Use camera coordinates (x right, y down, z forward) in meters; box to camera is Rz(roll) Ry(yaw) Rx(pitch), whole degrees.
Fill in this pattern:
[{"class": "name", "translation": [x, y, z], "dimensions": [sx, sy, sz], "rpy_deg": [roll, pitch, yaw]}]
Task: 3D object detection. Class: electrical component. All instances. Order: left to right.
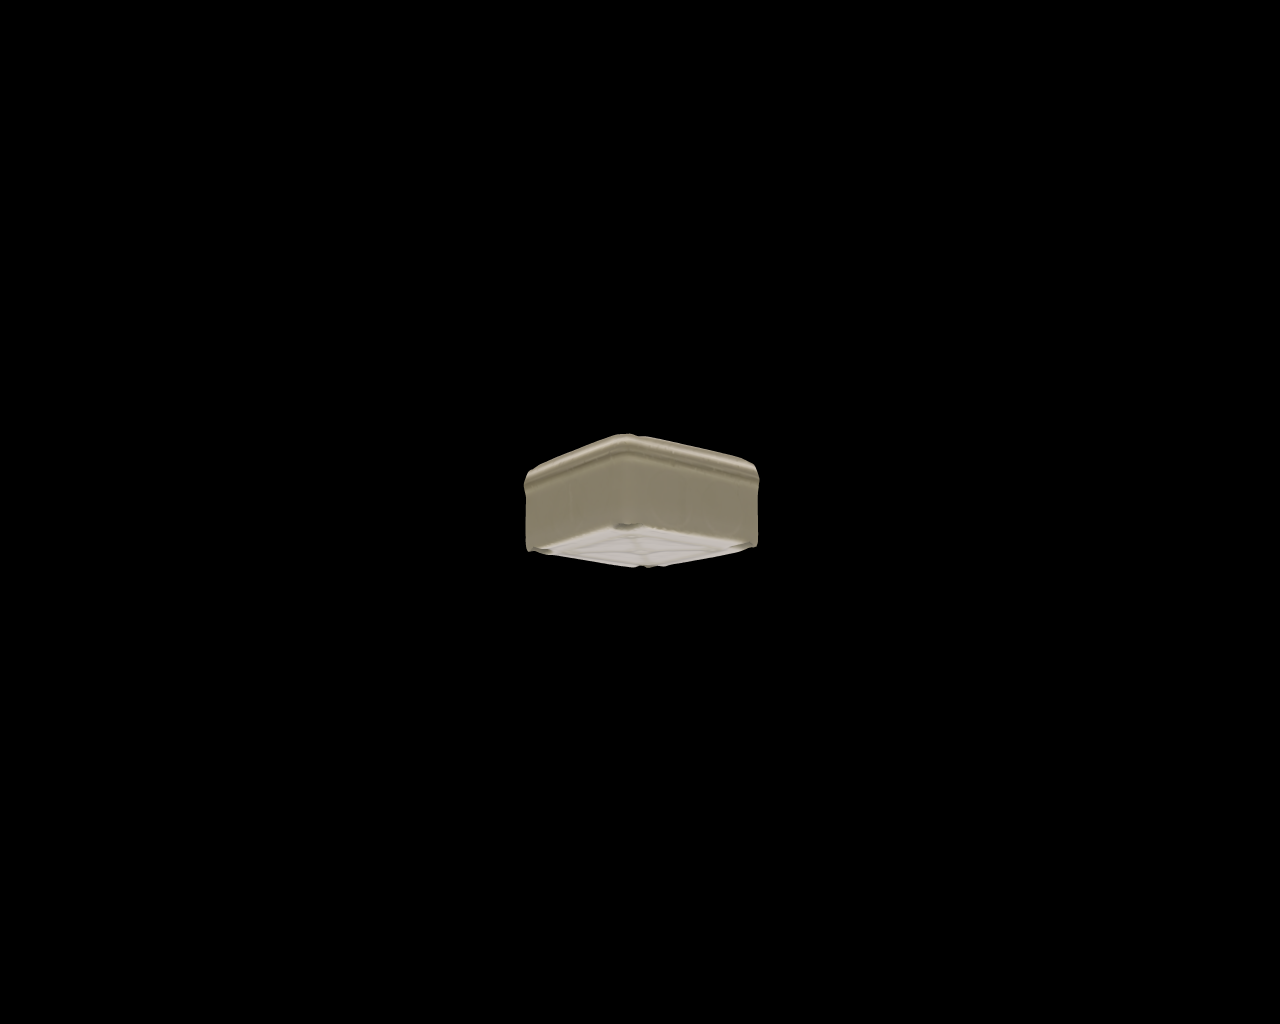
[{"class": "electrical component", "translation": [0.001, -0.003, 0.650], "dimensions": [0.109, 0.056, 0.108], "rpy_deg": [11, -17, -38]}]
